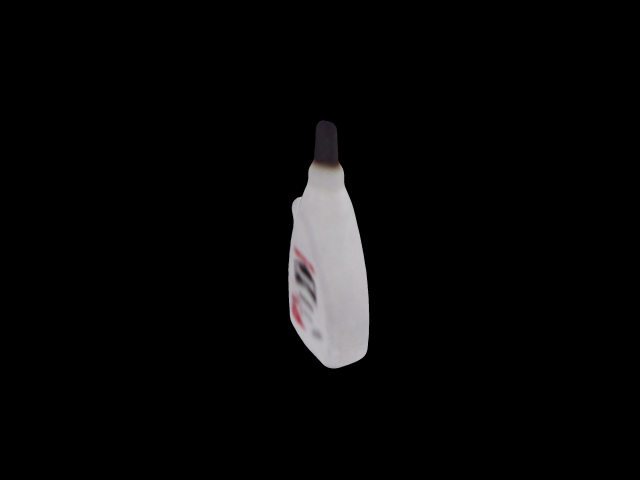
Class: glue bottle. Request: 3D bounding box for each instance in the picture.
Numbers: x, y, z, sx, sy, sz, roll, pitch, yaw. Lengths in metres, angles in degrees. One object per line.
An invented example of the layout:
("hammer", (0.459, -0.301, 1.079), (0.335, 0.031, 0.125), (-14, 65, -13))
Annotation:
("glue bottle", (0.004, 0.001, 0.400), (0.037, 0.173, 0.077), (-16, 32, -26))
